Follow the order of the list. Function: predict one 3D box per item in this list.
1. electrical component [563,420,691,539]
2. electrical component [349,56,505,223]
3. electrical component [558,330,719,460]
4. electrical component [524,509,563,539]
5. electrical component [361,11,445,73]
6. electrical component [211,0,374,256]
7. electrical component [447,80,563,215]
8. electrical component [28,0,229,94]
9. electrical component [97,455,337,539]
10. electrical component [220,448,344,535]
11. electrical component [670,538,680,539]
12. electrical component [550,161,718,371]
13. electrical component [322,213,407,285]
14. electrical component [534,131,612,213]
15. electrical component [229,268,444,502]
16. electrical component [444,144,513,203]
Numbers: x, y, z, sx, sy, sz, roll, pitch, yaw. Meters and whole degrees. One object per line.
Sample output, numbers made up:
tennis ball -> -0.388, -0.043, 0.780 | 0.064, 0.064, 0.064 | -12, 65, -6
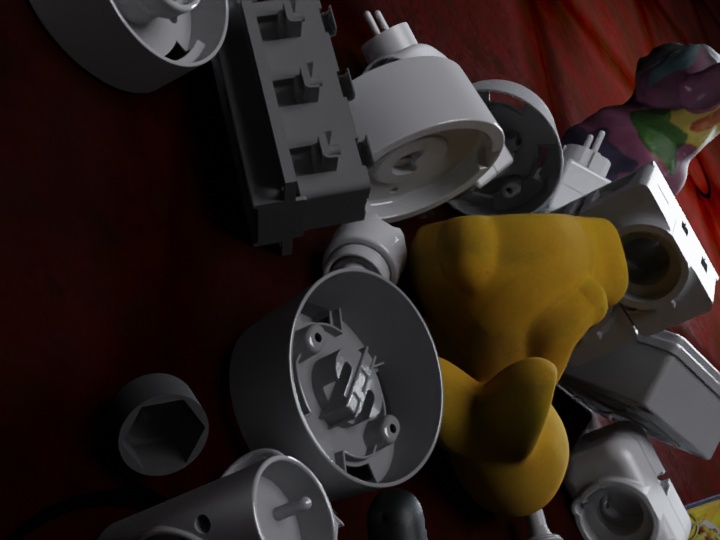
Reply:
electrical component -> 0.182, 0.159, 0.737 | 0.095, 0.054, 0.059 | 63, 28, 0
electrical component -> 0.022, -0.079, 0.624 | 0.108, 0.108, 0.060 | 11, 51, -56
electrical component -> 0.198, 0.079, 0.774 | 0.109, 0.109, 0.056 | 37, 79, -40
electrical component -> 0.108, 0.169, 0.625 | 0.035, 0.035, 0.061 | 30, 39, -46
electrical component -> 0.026, -0.145, 0.751 | 0.079, 0.044, 0.077 | 62, 28, -1
electrical component -> -0.036, -0.080, 0.554 | 0.078, 0.063, 0.121 | 102, -25, -65
electrical component -> 0.094, -0.084, 0.755 | 0.099, 0.099, 0.064 | 56, 23, -13
electrical component -> -0.112, -0.134, 0.513 | 0.099, 0.064, 0.099 | 26, 59, -51
electrical component -> -0.042, 0.112, 0.373 | 0.079, 0.077, 0.044 | 60, 28, -6
electrical component -> -0.033, 0.102, 0.441 | 0.046, 0.040, 0.040 | 49, 30, -36
electrical component -> 0.215, 0.266, 0.637 | 0.105, 0.060, 0.186 | -38, 102, -25
electrical component -> 0.140, 0.008, 0.694 | 0.089, 0.150, 0.061 | 59, 27, -8
electrical component -> 0.000, 0.000, 0.580 | 0.043, 0.043, 0.062 | 53, 30, -17
electrical component -> 0.160, -0.068, 0.793 | 0.047, 0.066, 0.076 | 27, 82, -12
electrical component -> -0.010, 0.055, 0.492 | 0.099, 0.064, 0.099 | 40, 35, -36
electrical component -> 0.047, -0.065, 0.703 | 0.077, 0.066, 0.047 | -38, 101, -33
